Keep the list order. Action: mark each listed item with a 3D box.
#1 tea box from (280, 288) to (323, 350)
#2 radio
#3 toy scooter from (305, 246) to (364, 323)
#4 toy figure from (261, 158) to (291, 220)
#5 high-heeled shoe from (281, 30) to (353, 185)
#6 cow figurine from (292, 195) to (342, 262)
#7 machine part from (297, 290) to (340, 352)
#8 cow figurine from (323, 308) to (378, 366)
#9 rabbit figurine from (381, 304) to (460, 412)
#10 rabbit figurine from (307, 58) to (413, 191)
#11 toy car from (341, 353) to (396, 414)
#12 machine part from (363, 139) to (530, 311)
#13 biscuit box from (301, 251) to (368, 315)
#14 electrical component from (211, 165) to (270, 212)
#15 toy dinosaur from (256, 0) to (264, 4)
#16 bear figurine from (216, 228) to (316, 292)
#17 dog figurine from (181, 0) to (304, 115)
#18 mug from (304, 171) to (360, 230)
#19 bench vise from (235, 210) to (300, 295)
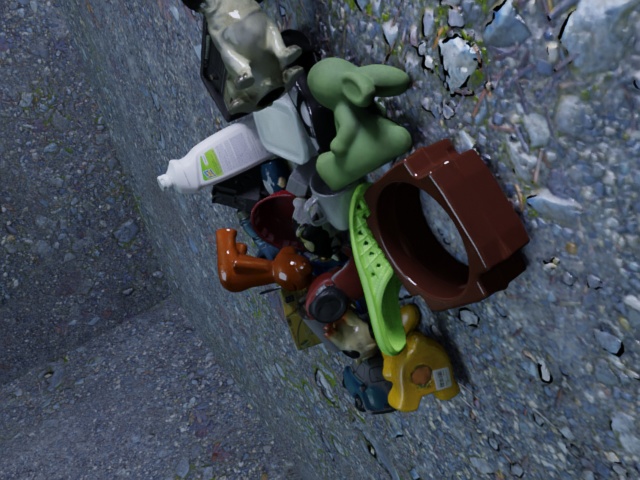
[{"bbox_3d":[-0.045,0.177,1.290,0.170,0.068,0.098,-111,2,-68],"label":"tea box"},{"bbox_3d":[-0.168,-0.342,1.030,0.131,0.073,0.229,57,156,9],"label":"radio"},{"bbox_3d":[0.044,0.063,0.967,0.075,0.184,0.135,45,-172,-21],"label":"toy scooter"},{"bbox_3d":[-0.077,-0.097,1.143,0.064,0.058,0.154,-70,-41,-68],"label":"toy figure"},{"bbox_3d":[-0.013,-0.209,0.859,0.145,0.086,0.248,25,133,59],"label":"high-heeled shoe"},{"bbox_3d":[0.000,-0.003,1.010,0.167,0.068,0.098,59,-150,-48],"label":"cow figurine"},{"bbox_3d":[0.016,0.174,1.155,0.079,0.079,0.243,40,169,40],"label":"machine part"},{"bbox_3d":[0.073,0.190,1.052,0.127,0.085,0.195,42,175,4],"label":"cow figurine"},{"bbox_3d":[0.147,0.201,0.951,0.173,0.122,0.162,-149,36,-81],"label":"rabbit figurine"},{"bbox_3d":[0.042,-0.173,0.730,0.170,0.121,0.159,60,150,-3],"label":"rabbit figurine"},{"bbox_3d":[0.114,0.292,1.146,0.162,0.109,0.102,-140,52,-62],"label":"toy car"},{"bbox_3d":[0.160,-0.015,0.710,0.201,0.087,0.201,58,157,4],"label":"machine part"},{"bbox_3d":[0.041,0.072,1.080,0.203,0.059,0.062,32,144,50],"label":"biscuit box"},{"bbox_3d":[-0.163,-0.125,1.186,0.058,0.134,0.115,108,172,-63],"label":"electrical component"},{"bbox_3d":[-0.124,-0.422,0.813,0.192,0.131,0.405,66,162,-8],"label":"toy dinosaur"},{"bbox_3d":[-0.105,0.043,1.085,0.120,0.196,0.132,64,-161,-64],"label":"bear figurine"},{"bbox_3d":[-0.121,-0.289,0.759,0.190,0.121,0.172,57,160,5],"label":"dog figurine"},{"bbox_3d":[0.026,-0.061,0.918,0.081,0.109,0.107,33,158,38],"label":"mug"},{"bbox_3d":[-0.107,0.025,1.232,0.241,0.129,0.223,-122,8,-56],"label":"bench vise"}]
